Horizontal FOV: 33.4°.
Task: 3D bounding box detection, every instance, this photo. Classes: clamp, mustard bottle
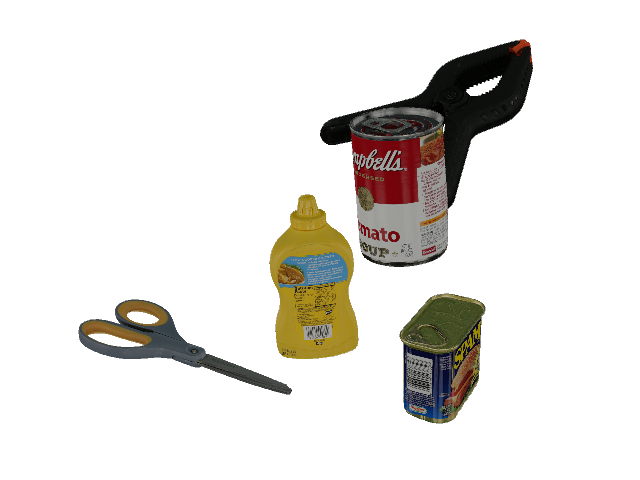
[{"bbox_3d":[0.125,-0.113,0.981,0.209,0.036,0.165,-33,48,-13],"label":"clamp"},{"bbox_3d":[-0.009,0.040,1.225,0.096,0.192,0.058,-5,22,-2],"label":"mustard bottle"}]

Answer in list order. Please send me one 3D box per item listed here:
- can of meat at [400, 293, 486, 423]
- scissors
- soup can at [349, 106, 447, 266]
[{"bbox_3d":[0.116,0.112,1.012,0.058,0.084,0.101,11,29,25],"label":"can of meat"},{"bbox_3d":[-0.117,0.093,0.970,0.202,0.016,0.096,10,28,5],"label":"scissors"},{"bbox_3d":[0.059,-0.040,0.787,0.068,0.102,0.068,-5,24,2],"label":"soup can"}]
